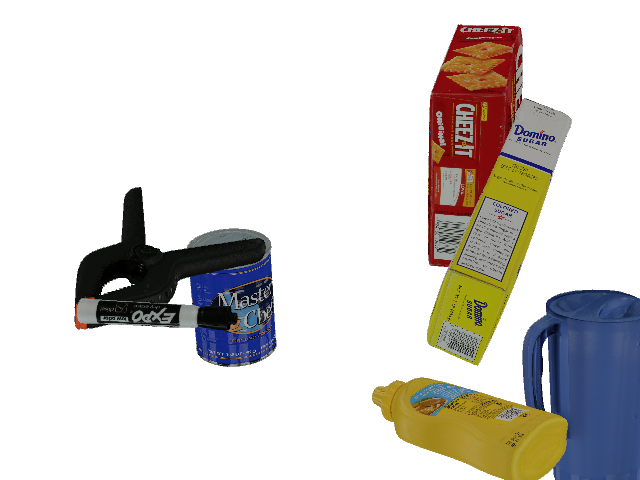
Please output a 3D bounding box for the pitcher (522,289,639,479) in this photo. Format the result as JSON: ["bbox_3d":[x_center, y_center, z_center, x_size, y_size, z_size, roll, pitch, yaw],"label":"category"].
[{"bbox_3d":[0.334,0.190,1.311,0.149,0.243,0.144,4,14,22],"label":"pitcher"}]

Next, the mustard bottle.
[{"bbox_3d":[0.128,0.171,1.009,0.192,0.058,0.096,13,21,40],"label":"mustard bottle"}]

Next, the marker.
[{"bbox_3d":[-0.122,0.056,0.801,0.121,0.020,0.020,2,0,8],"label":"marker"}]

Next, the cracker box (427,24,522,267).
[{"bbox_3d":[0.148,-0.094,0.990,0.072,0.164,0.213,4,27,13],"label":"cracker box"}]

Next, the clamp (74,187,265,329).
[{"bbox_3d":[-0.175,0.018,1.034,0.165,0.036,0.209,26,38,23],"label":"clamp"}]

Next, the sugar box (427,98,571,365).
[{"bbox_3d":[0.128,-0.008,0.756,0.048,0.176,0.093,23,-36,11],"label":"sugar box"}]

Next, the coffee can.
[{"bbox_3d":[-0.108,0.069,1.317,0.103,0.140,0.103,-2,25,1],"label":"coffee can"}]
